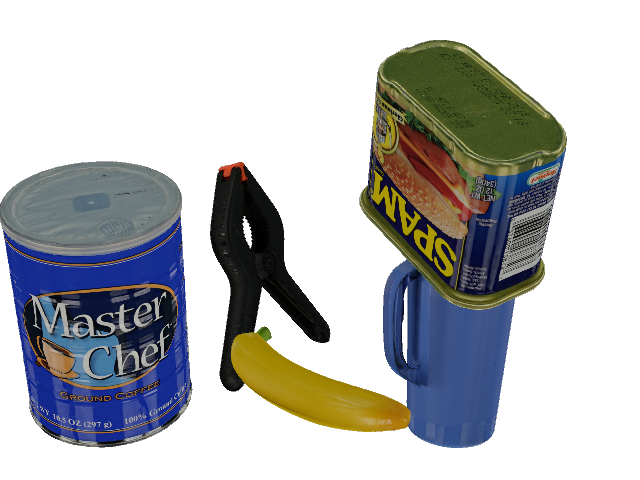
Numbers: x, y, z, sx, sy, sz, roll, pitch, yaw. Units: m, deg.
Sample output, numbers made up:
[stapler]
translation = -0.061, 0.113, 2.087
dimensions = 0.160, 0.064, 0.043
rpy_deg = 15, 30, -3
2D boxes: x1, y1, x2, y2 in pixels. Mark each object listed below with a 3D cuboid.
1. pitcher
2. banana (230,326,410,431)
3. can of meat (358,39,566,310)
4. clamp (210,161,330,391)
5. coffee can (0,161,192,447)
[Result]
[pitcher]
translation = 0.154, 0.120, 1.270
dimensions = 0.149, 0.243, 0.145
rpy_deg = 6, 17, 11
[banana]
translation = -0.016, 0.110, 0.851
dimensions = 0.069, 0.037, 0.198
rpy_deg = -24, 32, -31
[can of meat]
translation = 0.065, -0.033, 0.499
dimensions = 0.057, 0.084, 0.102
rpy_deg = -21, 48, -23
[clamp]
translation = -0.056, 0.028, 1.040
dimensions = 0.036, 0.210, 0.164
rpy_deg = -10, 0, 35
[coffee can]
translation = -0.131, 0.037, 0.641
dimensions = 0.103, 0.140, 0.103
rpy_deg = 1, 30, -1
